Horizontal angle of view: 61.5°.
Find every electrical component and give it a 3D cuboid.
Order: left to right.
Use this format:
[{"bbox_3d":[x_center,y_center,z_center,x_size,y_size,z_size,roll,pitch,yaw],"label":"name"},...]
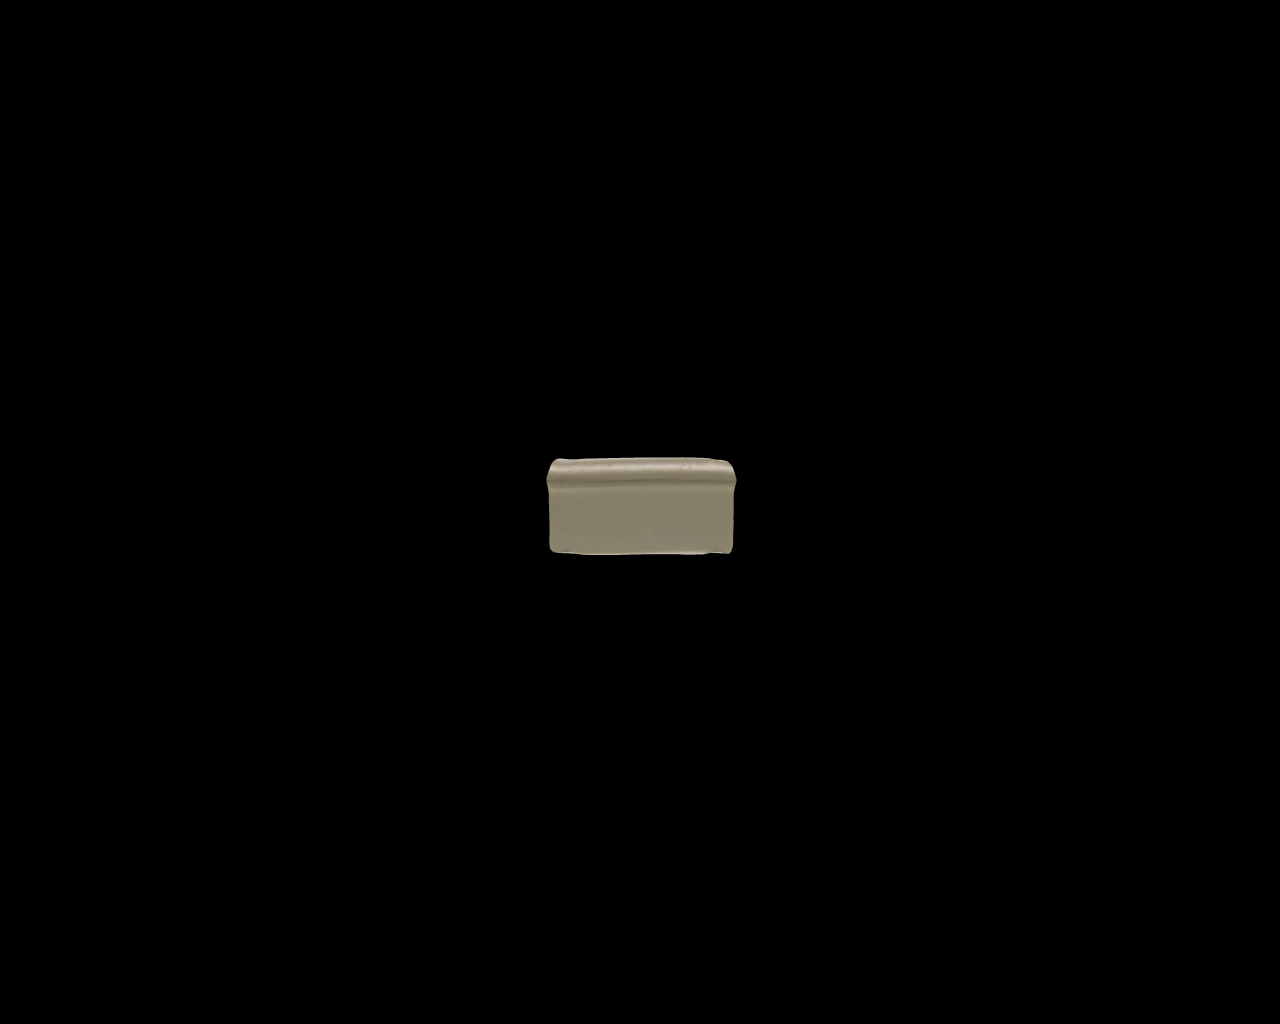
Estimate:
[{"bbox_3d":[0.001,-0.003,0.650,0.109,0.056,0.109,0,0,0],"label":"electrical component"}]
